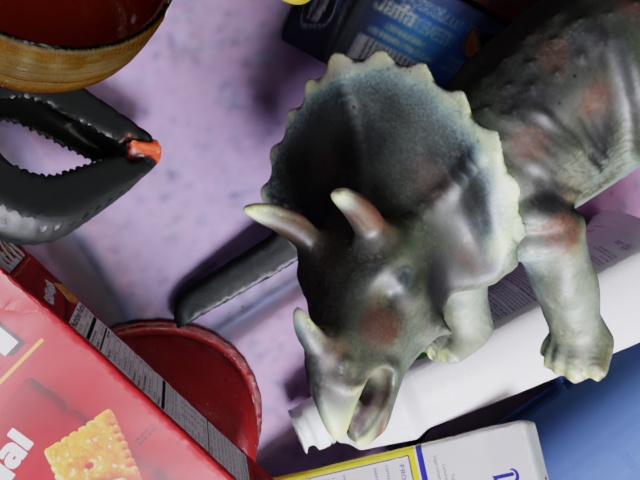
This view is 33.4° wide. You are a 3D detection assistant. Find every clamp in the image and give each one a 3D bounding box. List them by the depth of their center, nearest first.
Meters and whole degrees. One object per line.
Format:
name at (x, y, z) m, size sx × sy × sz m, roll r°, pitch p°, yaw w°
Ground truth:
clamp at (-0.160, -0.035, 0.452) m, size 0.209 × 0.164 × 0.036 m, roll 13°, pitch 147°, yaw -40°
clamp at (-0.004, 0.001, 0.588) m, size 0.120 × 0.039 × 0.171 m, roll 19°, pitch 90°, yaw -8°

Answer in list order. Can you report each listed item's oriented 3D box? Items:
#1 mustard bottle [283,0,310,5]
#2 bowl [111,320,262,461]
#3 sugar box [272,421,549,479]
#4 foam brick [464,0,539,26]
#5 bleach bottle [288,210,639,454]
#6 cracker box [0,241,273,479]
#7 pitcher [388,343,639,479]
mustard bottle at (-0.050, -0.196, 0.468) m, size 0.191 × 0.058 × 0.096 m, roll 35°, pitch 98°, yaw -35°
bowl at (-0.096, 0.129, 0.599) m, size 0.161 × 0.055 × 0.162 m, roll -12°, pitch 118°, yaw -24°
sugar box at (0.049, 0.169, 0.624) m, size 0.176 × 0.093 × 0.048 m, roll -15°, pitch 165°, yaw 16°
foam brick at (0.103, -0.158, 0.572) m, size 0.052 × 0.051 × 0.078 m, roll 19°, pitch 102°, yaw -33°
bleach bottle at (0.098, 0.063, 0.658) m, size 0.250 × 0.103 × 0.068 m, roll -23°, pitch 105°, yaw -8°
cracker box at (-0.143, 0.120, 0.509) m, size 0.164 × 0.072 × 0.213 m, roll -45°, pitch 101°, yaw 0°
pitcher at (0.170, 0.147, 0.716) m, size 0.242 × 0.145 × 0.149 m, roll -35°, pitch 140°, yaw -14°
